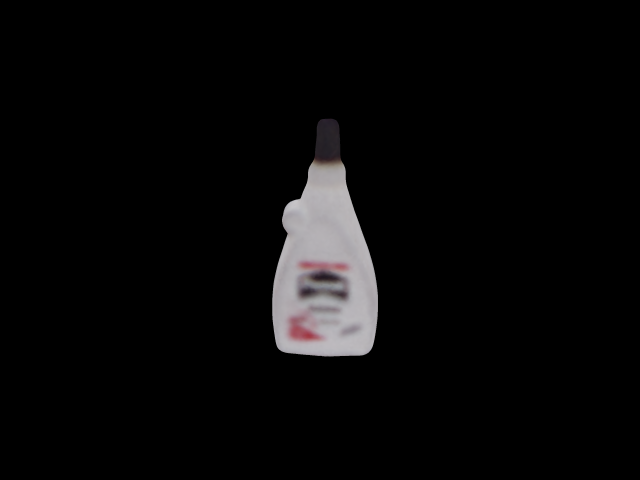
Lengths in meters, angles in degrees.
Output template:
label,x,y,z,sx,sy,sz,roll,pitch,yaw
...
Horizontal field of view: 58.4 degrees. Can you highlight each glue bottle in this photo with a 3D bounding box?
label,x,y,z,sx,sy,sz,roll,pitch,yaw
glue bottle,0.004,0.001,0.400,0.078,0.173,0.037,0,25,0
